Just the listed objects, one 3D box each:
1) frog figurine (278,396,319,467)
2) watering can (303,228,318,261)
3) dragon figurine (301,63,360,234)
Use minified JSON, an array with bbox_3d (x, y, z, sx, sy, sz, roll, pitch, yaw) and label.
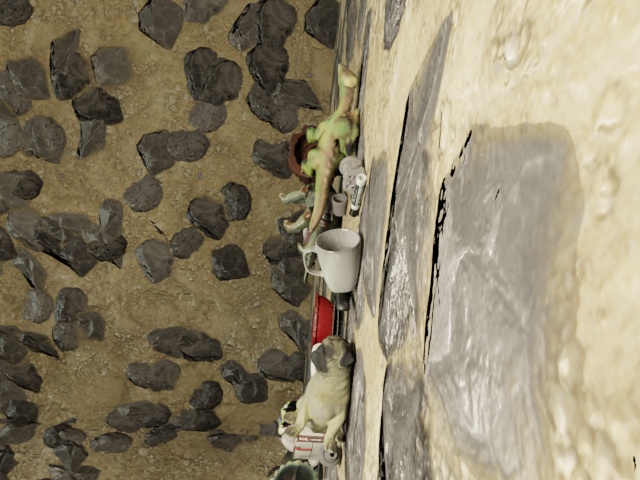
[{"bbox_3d":[-0.031,0.485,1.313,0.139,0.157,0.123,-41,29,-22],"label":"frog figurine"},{"bbox_3d":[0.005,-0.081,1.618,0.104,0.340,0.229,6,31,-5],"label":"watering can"},{"bbox_3d":[0.035,-0.219,1.249,0.122,0.412,0.242,7,-4,-11],"label":"dragon figurine"}]
